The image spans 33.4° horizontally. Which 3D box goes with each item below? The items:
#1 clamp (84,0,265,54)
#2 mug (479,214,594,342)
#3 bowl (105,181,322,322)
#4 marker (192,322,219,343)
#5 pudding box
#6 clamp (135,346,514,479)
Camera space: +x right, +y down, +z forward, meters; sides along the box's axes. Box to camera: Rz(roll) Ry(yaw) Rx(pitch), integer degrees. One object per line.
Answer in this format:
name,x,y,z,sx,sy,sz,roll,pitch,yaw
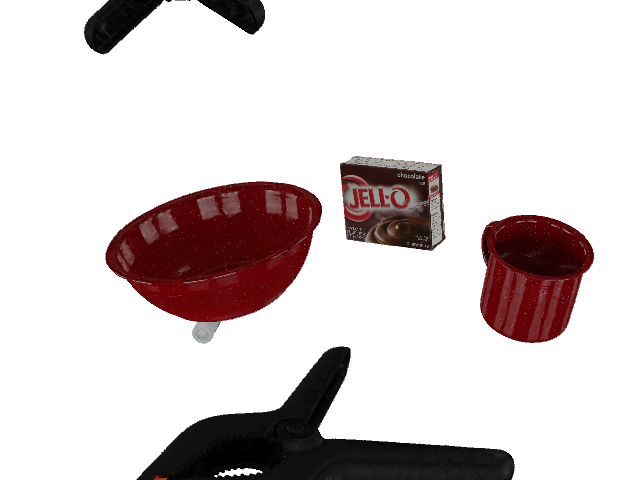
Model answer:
clamp,-0.094,-0.188,0.761,0.120,0.039,0.171,2,45,2
mug,0.181,0.030,0.957,0.093,0.081,0.117,-17,43,-26
bowl,-0.073,0.014,0.789,0.162,0.055,0.162,-11,25,5
marker,-0.097,0.061,1.024,0.020,0.020,0.121,0,24,12
pudding box,0.079,-0.042,1.167,0.114,0.090,0.039,7,25,31
clamp,-0.017,0.118,0.620,0.209,0.036,0.165,-9,24,-29
